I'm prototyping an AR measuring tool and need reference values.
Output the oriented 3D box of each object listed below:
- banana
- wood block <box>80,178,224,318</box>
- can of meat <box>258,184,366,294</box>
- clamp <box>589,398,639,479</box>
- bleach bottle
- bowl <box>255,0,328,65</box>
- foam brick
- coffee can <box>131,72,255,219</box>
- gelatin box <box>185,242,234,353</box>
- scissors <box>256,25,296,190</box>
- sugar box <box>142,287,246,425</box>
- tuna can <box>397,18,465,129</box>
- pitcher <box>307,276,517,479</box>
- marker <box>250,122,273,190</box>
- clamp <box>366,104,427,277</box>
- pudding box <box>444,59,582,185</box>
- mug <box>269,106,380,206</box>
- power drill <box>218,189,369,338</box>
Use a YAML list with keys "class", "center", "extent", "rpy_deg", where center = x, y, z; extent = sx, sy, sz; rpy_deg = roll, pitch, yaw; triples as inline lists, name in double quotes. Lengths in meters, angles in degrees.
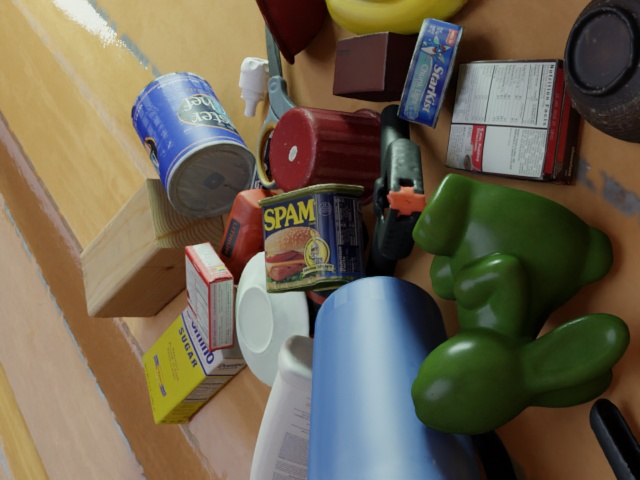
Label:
- class: "banana"
  center: [0.069, -0.206, 0.923]
  extent: [0.198, 0.069, 0.037]
  rpy_deg: [5, 62, 46]
- class: "wood block"
  center: [-0.204, 0.015, 1.281]
  extent: [0.206, 0.090, 0.090]
  rpy_deg: [-38, 57, 47]
- class: "can of meat"
  center: [-0.006, 0.001, 0.936]
  extent: [0.102, 0.057, 0.084]
  rpy_deg: [-11, 79, 47]
- class: "clamp"
  center: [0.221, 0.181, 0.686]
  extent: [0.120, 0.039, 0.171]
  rpy_deg: [8, 94, 57]
- class: "bleach bottle"
  center: [-0.025, 0.214, 0.992]
  extent: [0.068, 0.102, 0.251]
  rpy_deg: [-84, 14, -64]
- class: "bowl"
  center: [-0.034, -0.256, 1.040]
  extent: [0.055, 0.162, 0.162]
  rpy_deg: [-21, 63, 8]
- class: "foam brick"
  center: [0.055, -0.153, 0.949]
  extent: [0.078, 0.051, 0.053]
  rpy_deg: [7, 92, 56]
- class: "coffee can"
  center: [-0.141, -0.107, 1.188]
  extent: [0.140, 0.102, 0.103]
  rpy_deg: [58, 133, 40]
- class: "gelatin box"
  center: [-0.112, 0.058, 1.091]
  extent: [0.073, 0.030, 0.089]
  rpy_deg: [-130, 35, -51]
- class: "scissors"
  center: [-0.030, -0.152, 1.093]
  extent: [0.096, 0.016, 0.202]
  rpy_deg: [0, 83, 40]
- class: "sugar box"
  center: [-0.144, 0.134, 1.222]
  extent: [0.176, 0.048, 0.093]
  rpy_deg: [-48, 50, 44]
- class: "tuna can"
  center: [0.090, -0.136, 0.870]
  extent: [0.086, 0.034, 0.086]
  rpy_deg: [17, -91, -86]
- class: "pitcher"
  center: [0.061, 0.146, 0.811]
  extent: [0.145, 0.149, 0.243]
  rpy_deg: [-19, 37, 13]
- class: "marker"
  center: [-0.063, -0.067, 1.143]
  extent: [0.020, 0.020, 0.121]
  rpy_deg: [34, 115, 52]
- class: "clamp"
  center: [0.061, -0.024, 0.871]
  extent: [0.210, 0.036, 0.164]
  rpy_deg: [-94, 8, -80]
- class: "pudding box"
  center: [0.149, -0.092, 0.818]
  extent: [0.114, 0.039, 0.090]
  rpy_deg: [13, 96, 54]
- class: "mug"
  center: [0.000, -0.082, 0.996]
  extent: [0.117, 0.081, 0.093]
  rpy_deg: [24, 107, 54]
- class: "power drill"
  center: [-0.030, 0.025, 1.052]
  extent: [0.188, 0.057, 0.185]
  rpy_deg: [47, 125, 47]
